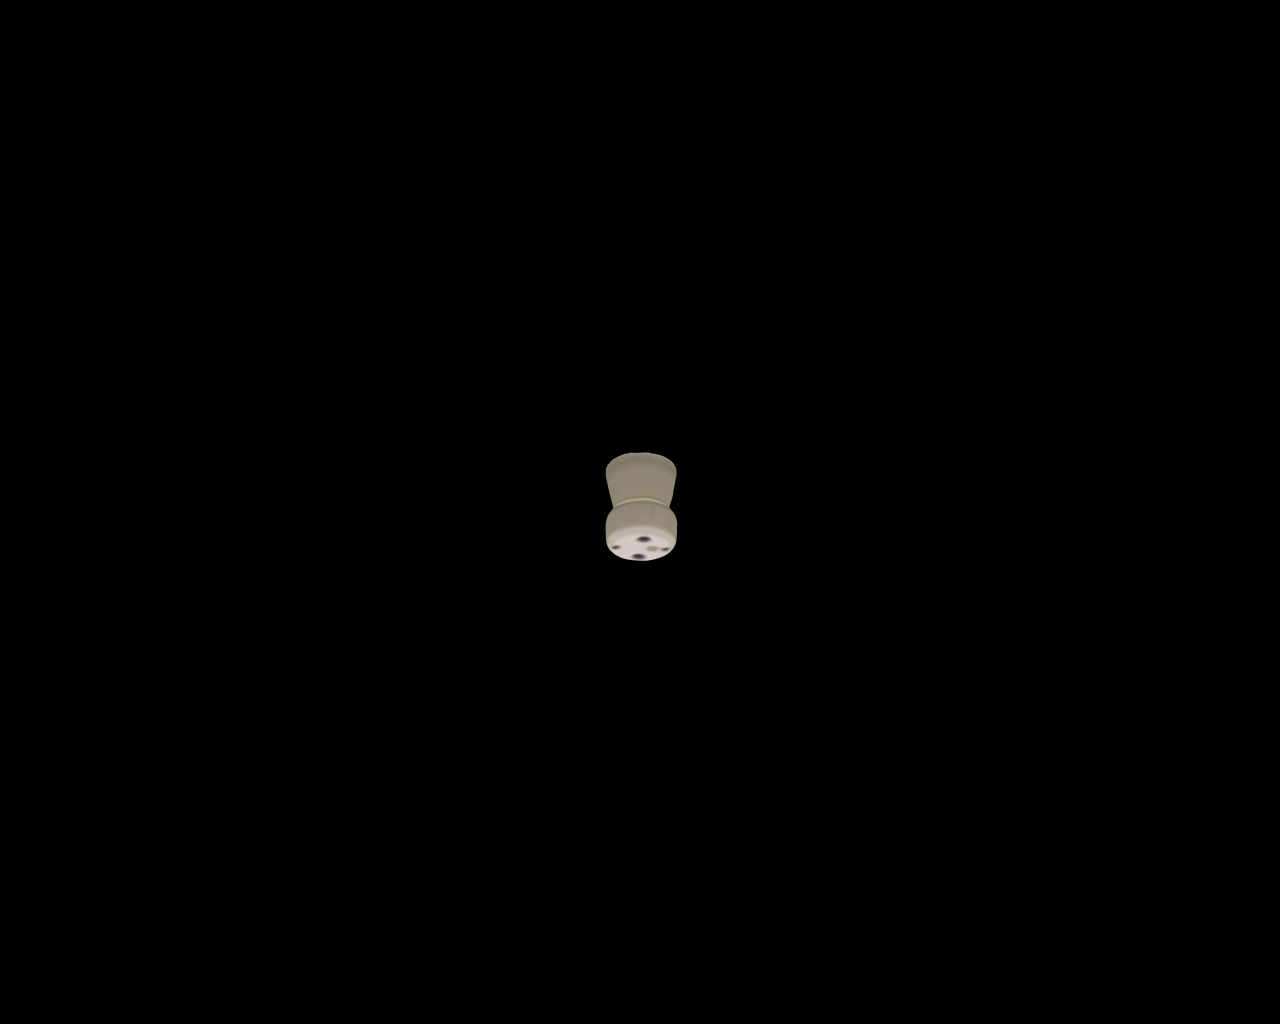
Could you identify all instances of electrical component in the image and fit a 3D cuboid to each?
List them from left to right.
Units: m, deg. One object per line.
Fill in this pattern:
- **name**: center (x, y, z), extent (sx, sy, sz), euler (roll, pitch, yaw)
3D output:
- **electrical component**: center (0.001, -0.003, 0.650), extent (0.045, 0.055, 0.044), euler (0, -29, 0)
